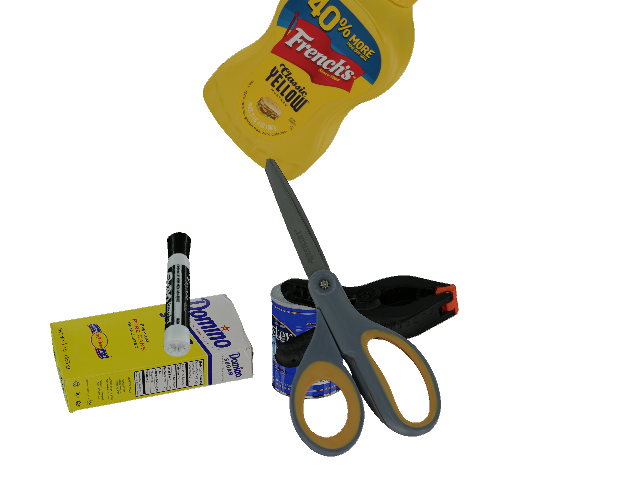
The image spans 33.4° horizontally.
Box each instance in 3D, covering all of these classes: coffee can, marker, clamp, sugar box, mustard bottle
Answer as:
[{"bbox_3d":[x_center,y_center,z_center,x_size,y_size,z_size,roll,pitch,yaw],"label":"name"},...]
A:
[{"bbox_3d":[-0.018,0.137,1.498,0.103,0.140,0.103,0,18,0],"label":"coffee can"},{"bbox_3d":[-0.107,0.037,0.805,0.020,0.020,0.121,0,42,-7],"label":"marker"},{"bbox_3d":[0.037,0.070,0.964,0.172,0.039,0.120,-6,37,15],"label":"clamp"},{"bbox_3d":[-0.160,0.103,1.011,0.176,0.048,0.093,-12,36,-16],"label":"sugar box"},{"bbox_3d":[0.007,-0.132,0.730,0.192,0.096,0.058,-42,1,34],"label":"mustard bottle"}]

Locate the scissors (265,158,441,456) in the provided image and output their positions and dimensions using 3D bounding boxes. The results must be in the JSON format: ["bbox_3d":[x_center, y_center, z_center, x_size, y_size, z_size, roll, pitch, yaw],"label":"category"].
[{"bbox_3d":[-0.009,0.045,0.648,0.096,0.202,0.016,-35,-21,-14],"label":"scissors"}]
